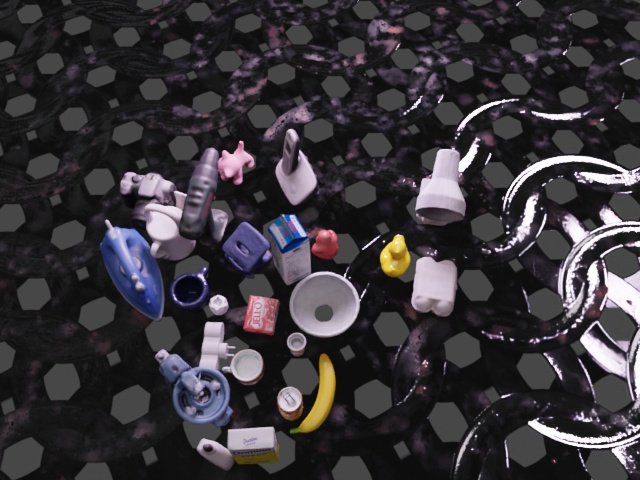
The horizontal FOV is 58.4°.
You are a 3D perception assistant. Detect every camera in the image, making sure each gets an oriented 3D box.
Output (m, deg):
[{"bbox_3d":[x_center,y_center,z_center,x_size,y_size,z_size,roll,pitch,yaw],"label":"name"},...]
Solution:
[{"bbox_3d":[-0.465,-0.104,1.512,0.143,0.101,0.137,10,63,5],"label":"camera"}]

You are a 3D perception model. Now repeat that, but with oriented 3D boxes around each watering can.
[{"bbox_3d":[-0.378,-0.041,1.427,0.101,0.194,0.173,-2,62,-1],"label":"watering can"}]

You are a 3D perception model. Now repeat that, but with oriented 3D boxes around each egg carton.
[{"bbox_3d":[0.285,0.116,1.421,0.107,0.069,0.150,9,63,4],"label":"egg carton"}]

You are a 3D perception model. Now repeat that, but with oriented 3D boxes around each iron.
[{"bbox_3d":[-0.458,0.071,1.398,0.119,0.141,0.258,-29,66,-14],"label":"iron"}]

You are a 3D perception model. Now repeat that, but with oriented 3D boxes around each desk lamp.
[{"bbox_3d":[0.306,-0.118,1.461,0.118,0.213,0.203,9,63,5],"label":"desk lamp"}]

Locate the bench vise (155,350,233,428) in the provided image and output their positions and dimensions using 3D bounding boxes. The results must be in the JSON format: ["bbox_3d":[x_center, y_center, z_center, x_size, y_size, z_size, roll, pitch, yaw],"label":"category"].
[{"bbox_3d":[-0.289,0.315,1.228,0.207,0.220,0.121,21,64,11],"label":"bench vise"}]

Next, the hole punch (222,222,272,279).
[{"bbox_3d":[-0.185,0.027,1.451,0.108,0.091,0.101,41,69,19],"label":"hole punch"}]

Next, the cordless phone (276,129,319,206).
[{"bbox_3d":[-0.061,-0.192,1.513,0.094,0.185,0.147,-25,65,-12],"label":"cordless phone"}]

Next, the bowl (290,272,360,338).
[{"bbox_3d":[0.011,0.166,1.389,0.167,0.075,0.167,0,63,0],"label":"bowl"}]

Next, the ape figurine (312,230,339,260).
[{"bbox_3d":[0.013,0.005,1.463,0.078,0.092,0.076,-26,66,-13],"label":"ape figurine"}]

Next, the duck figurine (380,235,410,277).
[{"bbox_3d":[0.194,0.037,1.452,0.077,0.086,0.104,11,63,6],"label":"duck figurine"}]

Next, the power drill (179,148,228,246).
[{"bbox_3d":[-0.289,-0.087,1.443,0.075,0.208,0.229,9,63,5],"label":"power drill"}]

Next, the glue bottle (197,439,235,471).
[{"bbox_3d":[-0.223,0.441,1.190,0.078,0.173,0.037,22,65,11],"label":"glue bottle"}]

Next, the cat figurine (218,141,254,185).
[{"bbox_3d":[-0.237,-0.212,1.560,0.067,0.118,0.128,22,65,11],"label":"cat figurine"}]

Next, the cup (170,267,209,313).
[{"bbox_3d":[-0.304,0.128,1.396,0.091,0.095,0.118,25,65,12],"label":"cup"}]
